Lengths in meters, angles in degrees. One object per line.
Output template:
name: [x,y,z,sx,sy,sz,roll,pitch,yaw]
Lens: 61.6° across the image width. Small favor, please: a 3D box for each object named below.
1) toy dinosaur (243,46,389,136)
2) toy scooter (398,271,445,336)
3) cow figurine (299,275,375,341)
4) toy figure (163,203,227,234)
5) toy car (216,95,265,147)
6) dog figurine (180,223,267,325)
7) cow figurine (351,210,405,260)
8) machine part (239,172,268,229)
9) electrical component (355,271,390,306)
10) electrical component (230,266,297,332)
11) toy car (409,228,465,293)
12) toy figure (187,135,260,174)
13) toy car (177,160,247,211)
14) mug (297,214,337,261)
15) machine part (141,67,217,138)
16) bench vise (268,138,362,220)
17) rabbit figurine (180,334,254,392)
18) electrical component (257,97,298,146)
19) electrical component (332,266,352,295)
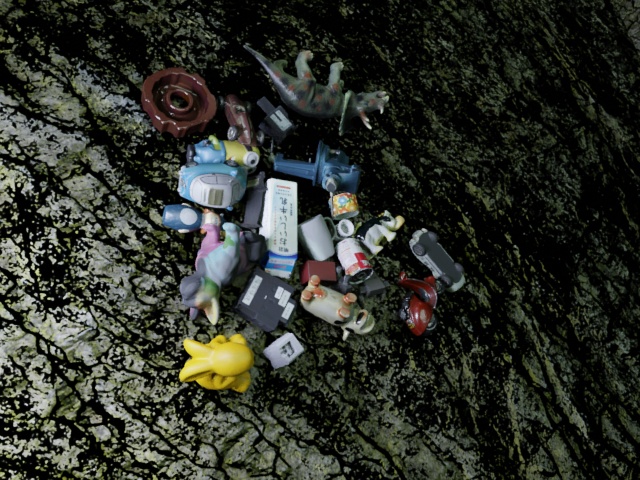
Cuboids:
toy dinosaur: [-0.021,-0.400,1.475,0.405,0.131,0.192,7,67,-19]
toy scooter: [0.255,0.156,1.423,0.135,0.075,0.184,33,56,-13]
cow figurine: [0.041,0.173,1.290,0.195,0.127,0.085,25,60,-1]
toy figure: [-0.281,-0.044,1.233,0.154,0.058,0.064,9,106,-26]
toy car: [-0.198,-0.299,1.335,0.089,0.053,0.202,7,39,-32]
dog figurine: [-0.216,0.077,1.188,0.191,0.109,0.219,24,76,-52]
cow figurine: [0.154,-0.028,1.448,0.098,0.068,0.167,45,56,2]
machine part: [-0.164,-0.093,1.306,0.039,0.084,0.139,18,71,-43]
electrical component: [0.129,0.124,1.390,0.102,0.045,0.078,-16,51,-34]
electrical component: [-0.121,0.143,1.235,0.134,0.058,0.115,34,67,-13]
toy car: [0.330,0.057,1.512,0.073,0.056,0.201,-40,91,-27]
toy figure: [-0.233,-0.208,1.306,0.180,0.082,0.089,0,68,-24]
toy car: [-0.241,-0.122,1.236,0.161,0.109,0.103,2,29,-24]
mug: [-0.003,-0.004,1.353,0.109,0.081,0.107,-29,98,-39]
machine part: [-0.345,-0.334,1.311,0.179,0.056,0.179,9,67,-23]
bench vise: [-0.018,-0.179,1.369,0.241,0.128,0.224,10,40,1]
rabbit figurine: [-0.201,0.241,1.095,0.162,0.173,0.122,15,69,-27]
electrical component: [-0.124,-0.317,1.423,0.119,0.048,0.075,43,57,-6]
electrical component: [0.053,0.115,1.339,0.021,0.093,0.063,-16,41,-30]
